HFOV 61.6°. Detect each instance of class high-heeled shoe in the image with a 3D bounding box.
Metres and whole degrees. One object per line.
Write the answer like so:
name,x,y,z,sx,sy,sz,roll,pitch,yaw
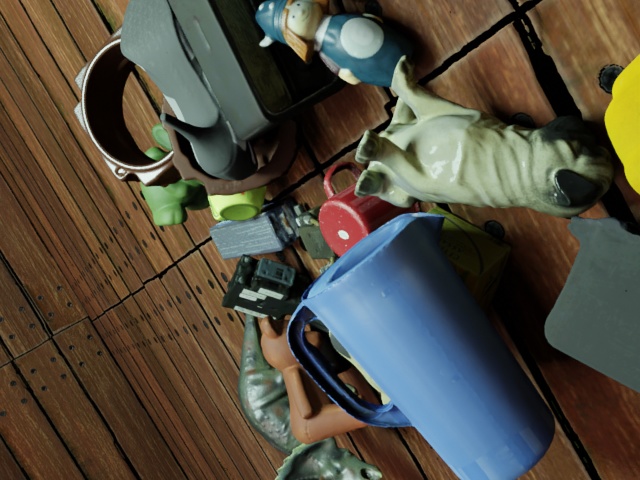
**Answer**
high-heeled shoe,-0.142,-0.185,0.623,0.086,0.145,0.249,-27,64,26

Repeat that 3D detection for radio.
radio,-0.073,-0.234,0.565,0.073,0.131,0.229,-11,108,54

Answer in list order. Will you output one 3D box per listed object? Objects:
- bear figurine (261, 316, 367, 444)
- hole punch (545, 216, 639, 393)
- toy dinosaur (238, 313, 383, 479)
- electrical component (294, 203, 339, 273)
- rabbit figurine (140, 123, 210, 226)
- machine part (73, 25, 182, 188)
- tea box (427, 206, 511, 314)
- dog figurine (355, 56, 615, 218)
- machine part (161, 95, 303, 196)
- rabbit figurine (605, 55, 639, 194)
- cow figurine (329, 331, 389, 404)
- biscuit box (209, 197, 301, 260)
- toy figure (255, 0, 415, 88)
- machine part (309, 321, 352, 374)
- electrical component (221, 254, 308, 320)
bear figurine,-0.010,0.198,0.813,0.120,0.132,0.196,74,179,-70
hole punch,0.261,0.051,0.428,0.142,0.092,0.115,32,109,38
toy dinosaur,-0.061,0.277,0.916,0.405,0.192,0.131,42,142,21
electrical component,-0.001,-0.001,0.742,0.078,0.045,0.102,0,116,51
rabbit figurine,-0.204,-0.119,0.878,0.170,0.121,0.159,-13,99,37
machine part,-0.242,-0.192,0.774,0.201,0.087,0.201,-35,86,22
tea box,0.135,0.060,0.597,0.098,0.068,0.169,32,140,31
dog figurine,0.140,-0.061,0.484,0.191,0.121,0.172,24,-179,10
machine part,-0.107,-0.141,0.671,0.179,0.056,0.179,1,97,10
rabbit figurine,0.247,-0.091,0.279,0.173,0.162,0.122,-34,76,39
cow figurine,0.091,0.172,0.724,0.195,0.085,0.127,45,137,2
biscuit box,-0.103,-0.015,0.849,0.203,0.059,0.062,-9,111,54
toy figure,0.011,-0.194,0.510,0.154,0.064,0.057,22,149,-1
machine part,0.012,0.156,0.862,0.084,0.039,0.138,10,123,41
electrical component,-0.086,0.077,0.857,0.115,0.058,0.134,18,148,-15
